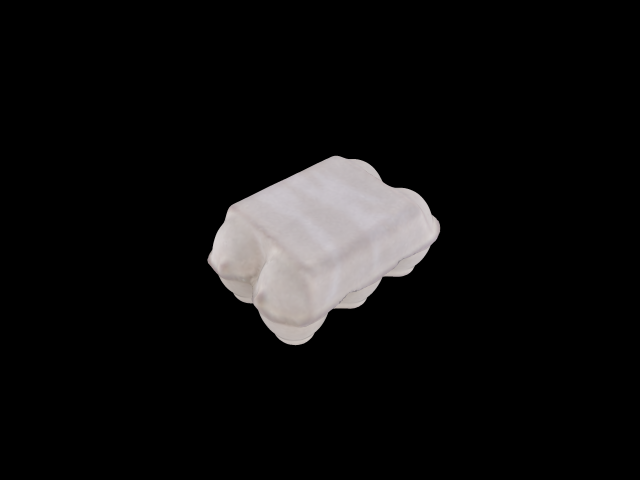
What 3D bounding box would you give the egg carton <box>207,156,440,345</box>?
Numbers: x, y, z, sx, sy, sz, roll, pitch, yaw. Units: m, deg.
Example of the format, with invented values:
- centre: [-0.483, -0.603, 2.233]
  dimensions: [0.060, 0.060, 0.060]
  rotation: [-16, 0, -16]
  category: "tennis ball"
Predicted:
- centre: [0.004, 0.001, 0.400]
  dimensions: [0.151, 0.069, 0.107]
  rotation: [-31, 50, -30]
  category: "egg carton"
